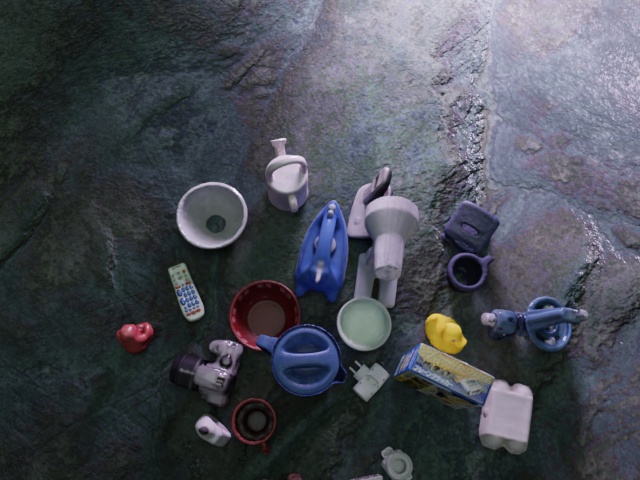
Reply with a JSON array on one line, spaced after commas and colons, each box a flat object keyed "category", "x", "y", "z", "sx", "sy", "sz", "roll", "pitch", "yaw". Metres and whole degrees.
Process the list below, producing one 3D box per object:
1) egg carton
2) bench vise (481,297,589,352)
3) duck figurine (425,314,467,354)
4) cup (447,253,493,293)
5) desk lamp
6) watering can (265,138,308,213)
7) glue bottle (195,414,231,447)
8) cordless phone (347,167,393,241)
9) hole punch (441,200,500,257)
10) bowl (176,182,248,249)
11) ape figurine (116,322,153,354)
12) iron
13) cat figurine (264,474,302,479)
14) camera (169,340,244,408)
[{"category": "egg carton", "x": 0.405, "y": 0.385, "z": 1.251, "sx": 0.107, "sy": 0.069, "sz": 0.150, "roll": 12, "pitch": 73, "yaw": 2}, {"category": "bench vise", "x": 0.466, "y": 0.187, "z": 1.236, "sx": 0.207, "sy": 0.220, "sz": 0.121, "roll": -12, "pitch": 73, "yaw": -6}, {"category": "duck figurine", "x": 0.288, "y": 0.208, "z": 1.294, "sx": 0.077, "sy": 0.086, "sz": 0.104, "roll": -42, "pitch": 78, "yaw": -13}, {"category": "cup", "x": 0.342, "y": 0.078, "z": 1.331, "sx": 0.118, "sy": 0.095, "sz": 0.091, "roll": -30, "pitch": 76, "yaw": -10}, {"category": "desk lamp", "x": 0.147, "y": 0.030, "z": 1.277, "sx": 0.118, "sy": 0.213, "sz": 0.203, "roll": 8, "pitch": 73, "yaw": 1}, {"category": "watering can", "x": -0.081, "y": -0.153, "z": 1.336, "sx": 0.101, "sy": 0.194, "sz": 0.172, "roll": -34, "pitch": 77, "yaw": -11}, {"category": "glue bottle", "x": -0.226, "y": 0.391, "z": 1.173, "sx": 0.078, "sy": 0.173, "sz": 0.037, "roll": 37, "pitch": 75, "yaw": 9}, {"category": "cordless phone", "x": 0.123, "y": -0.082, "z": 1.326, "sx": 0.094, "sy": 0.185, "sz": 0.147, "roll": 12, "pitch": 73, "yaw": 2}, {"category": "hole punch", "x": 0.358, "y": -0.024, "z": 1.366, "sx": 0.108, "sy": 0.091, "sz": 0.101, "roll": 32, "pitch": 74, "yaw": 8}, {"category": "bowl", "x": -0.252, "y": -0.048, "z": 1.360, "sx": 0.167, "sy": 0.075, "sz": 0.167, "roll": 1, "pitch": 73, "yaw": -2}, {"category": "ape figurine", "x": -0.414, "y": 0.211, "z": 1.265, "sx": 0.078, "sy": 0.092, "sz": 0.076, "roll": 8, "pitch": 73, "yaw": 1}, {"category": "iron", "x": 0.012, "y": 0.005, "z": 1.318, "sx": 0.118, "sy": 0.141, "sz": 0.258, "roll": 10, "pitch": 73, "yaw": 1}, {"category": "cat figurine", "x": -0.096, "y": 0.523, "z": 1.165, "sx": 0.128, "sy": 0.118, "sz": 0.067, "roll": -11, "pitch": 73, "yaw": -5}, {"category": "camera", "x": -0.249, "y": 0.280, "z": 1.244, "sx": 0.136, "sy": 0.101, "sz": 0.143, "roll": 15, "pitch": 73, "yaw": 3}]
